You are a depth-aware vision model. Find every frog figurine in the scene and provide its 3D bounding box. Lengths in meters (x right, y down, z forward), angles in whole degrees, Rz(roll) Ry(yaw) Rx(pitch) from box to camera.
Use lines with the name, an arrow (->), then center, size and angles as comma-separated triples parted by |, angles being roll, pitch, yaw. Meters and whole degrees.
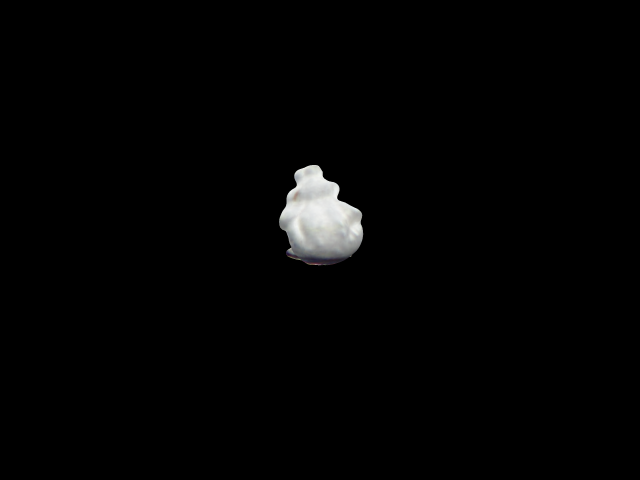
frog figurine -> 0.003, -0.043, 0.850 | 0.137, 0.158, 0.124 | 1, 10, 7
